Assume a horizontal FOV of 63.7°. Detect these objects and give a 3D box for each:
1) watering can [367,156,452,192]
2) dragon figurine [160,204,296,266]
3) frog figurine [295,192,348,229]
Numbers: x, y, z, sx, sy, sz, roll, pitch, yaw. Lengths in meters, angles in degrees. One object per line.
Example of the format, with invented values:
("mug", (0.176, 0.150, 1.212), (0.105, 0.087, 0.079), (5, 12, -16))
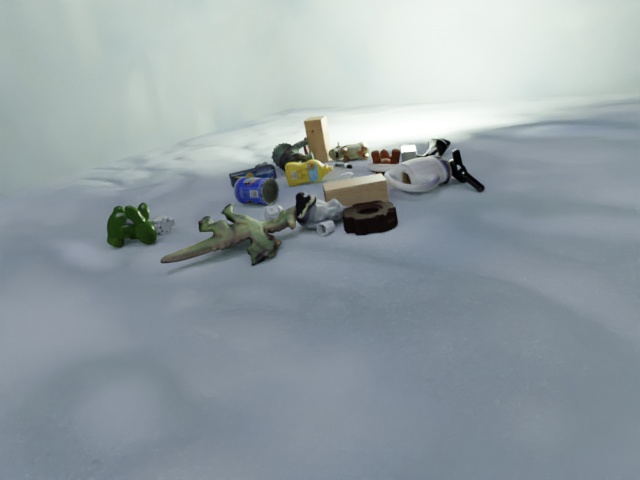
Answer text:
("watering can", (0.324, -0.246, 1.848), (0.225, 0.102, 0.353), (-15, 27, -17))
("dragon figurine", (-0.232, 0.003, 1.501), (0.244, 0.119, 0.416), (21, 45, 40))
("frog figurine", (0.005, -0.082, 1.628), (0.158, 0.125, 0.136), (23, -22, -30))
